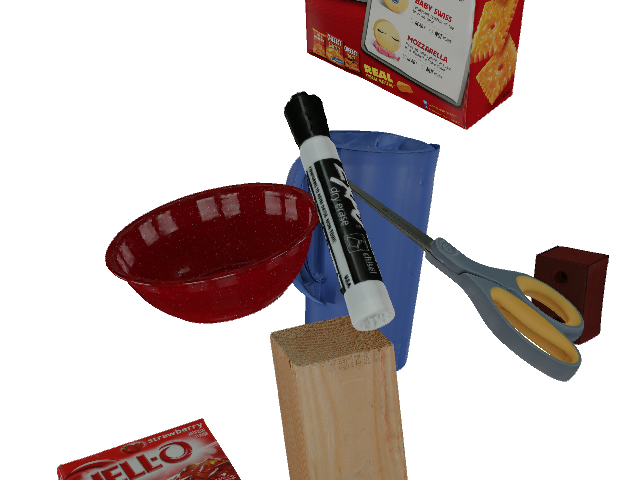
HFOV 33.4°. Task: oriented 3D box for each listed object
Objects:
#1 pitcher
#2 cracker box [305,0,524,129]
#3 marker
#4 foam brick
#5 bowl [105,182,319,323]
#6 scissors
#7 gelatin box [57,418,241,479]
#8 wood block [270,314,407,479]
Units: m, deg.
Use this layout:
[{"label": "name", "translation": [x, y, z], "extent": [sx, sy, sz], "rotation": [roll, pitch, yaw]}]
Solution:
[{"label": "pitcher", "translation": [0.037, 0.012, 1.083], "extent": [0.149, 0.243, 0.145], "rotation": [4, 14, 0]}, {"label": "cracker box", "translation": [0.068, -0.210, 0.775], "extent": [0.164, 0.214, 0.072], "rotation": [31, 52, 30]}, {"label": "marker", "translation": [0.006, -0.017, 0.478], "extent": [0.020, 0.121, 0.020], "rotation": [-14, -28, -8]}, {"label": "foam brick", "translation": [0.227, 0.050, 0.979], "extent": [0.053, 0.078, 0.051], "rotation": [12, 17, 33]}, {"label": "bowl", "translation": [-0.073, 0.015, 0.790], "extent": [0.162, 0.055, 0.162], "rotation": [-11, 25, 5]}, {"label": "scissors", "translation": [0.093, 0.012, 0.684], "extent": [0.202, 0.016, 0.096], "rotation": [45, 30, 22]}, {"label": "gelatin box", "translation": [-0.092, 0.139, 0.584], "extent": [0.089, 0.030, 0.073], "rotation": [-15, 28, -20]}, {"label": "wood block", "translation": [0.020, 0.182, 0.954], "extent": [0.090, 0.206, 0.091], "rotation": [-11, 18, -15]}]
